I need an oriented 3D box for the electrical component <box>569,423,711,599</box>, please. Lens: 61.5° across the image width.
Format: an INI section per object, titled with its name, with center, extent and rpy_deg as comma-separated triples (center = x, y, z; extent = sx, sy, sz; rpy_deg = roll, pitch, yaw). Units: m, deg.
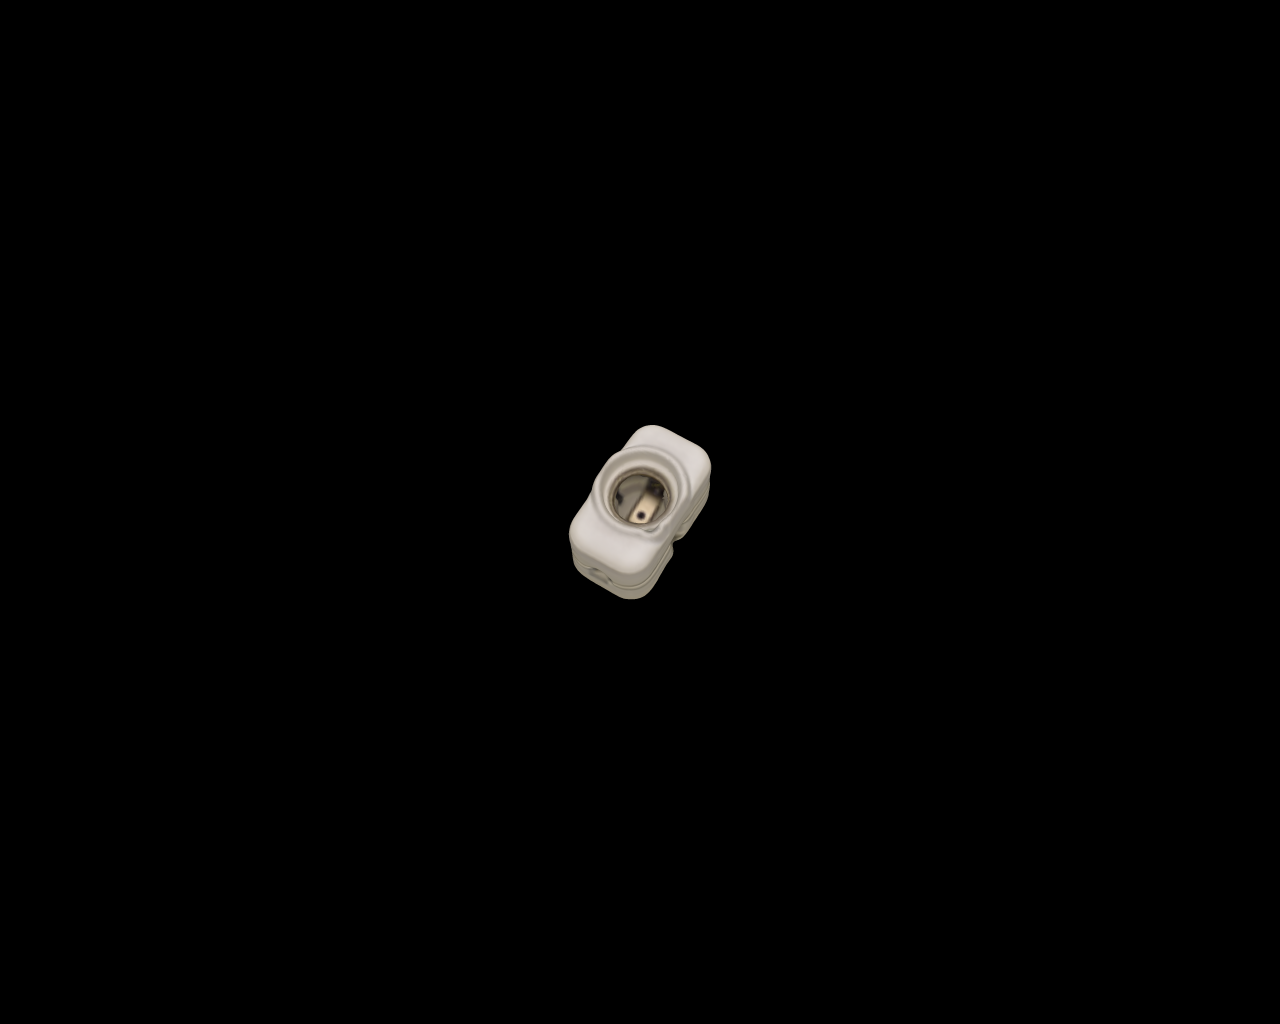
[electrical component]
center = 0.001, -0.003, 0.650
extent = 0.054, 0.095, 0.059
rpy_deg = 30, -19, 12
